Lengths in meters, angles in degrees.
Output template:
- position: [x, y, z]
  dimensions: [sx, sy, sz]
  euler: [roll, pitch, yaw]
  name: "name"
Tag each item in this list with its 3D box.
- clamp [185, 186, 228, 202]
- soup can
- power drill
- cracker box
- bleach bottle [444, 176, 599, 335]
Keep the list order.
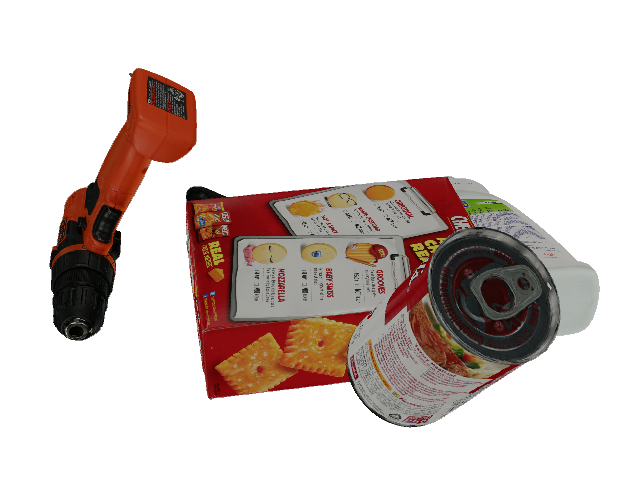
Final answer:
- position: [-0.036, 0.007, 1.076]
  dimensions: [0.210, 0.036, 0.164]
  euler: [11, 30, -9]
  name: "clamp"
- position: [0.062, 0.046, 0.526]
  dimensions: [0.068, 0.068, 0.102]
  euler: [0, -26, -23]
  name: "soup can"
- position: [-0.166, -0.032, 0.866]
  dimensions: [0.057, 0.188, 0.184]
  euler: [23, 29, -24]
  name: "power drill"
- position: [0.012, 0.030, 0.794]
  dimensions: [0.213, 0.072, 0.164]
  euler: [-6, 35, -8]
  name: "cracker box"
- position: [0.162, 0.000, 0.997]
  dimensions: [0.102, 0.068, 0.251]
  euler: [-3, 26, -10]
  name: "bleach bottle"
